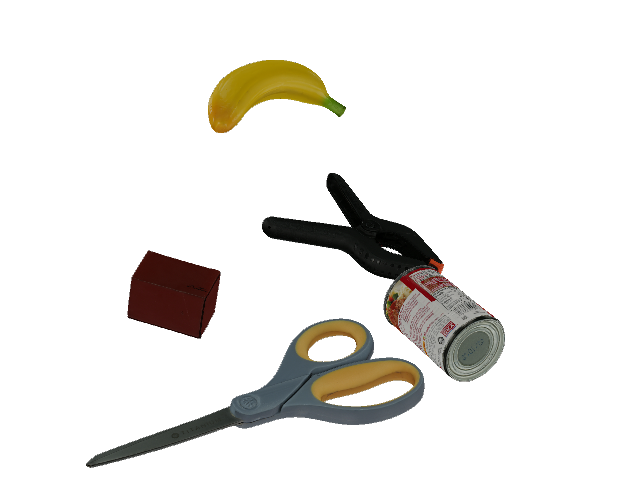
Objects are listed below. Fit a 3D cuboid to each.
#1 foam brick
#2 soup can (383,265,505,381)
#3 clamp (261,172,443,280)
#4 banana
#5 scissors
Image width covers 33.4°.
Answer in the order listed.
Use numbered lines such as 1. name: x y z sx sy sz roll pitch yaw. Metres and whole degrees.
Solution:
1. foam brick: -0.145 0.053 1.052 0.078 0.051 0.053 16 33 5
2. soup can: 0.113 0.075 0.981 0.068 0.068 0.102 0 25 -32
3. clamp: 0.045 -0.002 1.264 0.210 0.036 0.164 33 39 24
4. banana: -0.049 -0.139 0.995 0.070 0.037 0.197 42 32 21
5. scissors: -0.039 0.087 0.635 0.201 0.016 0.096 -6 34 -11
